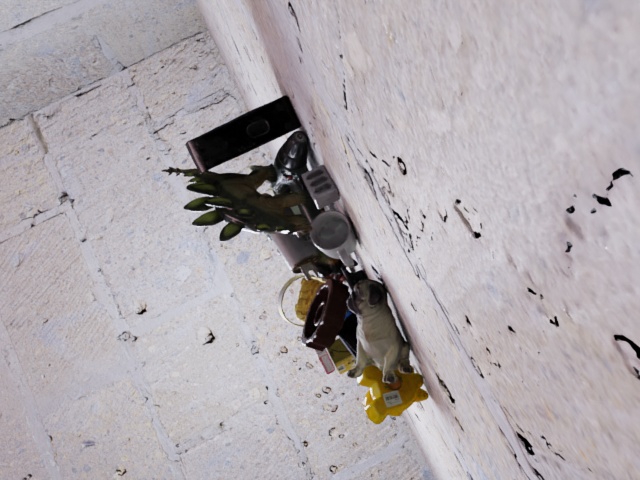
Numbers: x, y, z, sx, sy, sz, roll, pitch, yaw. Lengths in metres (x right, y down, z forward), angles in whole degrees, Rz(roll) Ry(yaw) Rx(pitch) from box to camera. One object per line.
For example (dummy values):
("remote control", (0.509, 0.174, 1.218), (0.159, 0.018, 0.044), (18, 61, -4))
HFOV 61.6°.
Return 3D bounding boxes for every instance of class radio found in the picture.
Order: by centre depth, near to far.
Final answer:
("radio", (-0.156, -0.212, 1.091), (0.073, 0.230, 0.131), (64, 173, -13))

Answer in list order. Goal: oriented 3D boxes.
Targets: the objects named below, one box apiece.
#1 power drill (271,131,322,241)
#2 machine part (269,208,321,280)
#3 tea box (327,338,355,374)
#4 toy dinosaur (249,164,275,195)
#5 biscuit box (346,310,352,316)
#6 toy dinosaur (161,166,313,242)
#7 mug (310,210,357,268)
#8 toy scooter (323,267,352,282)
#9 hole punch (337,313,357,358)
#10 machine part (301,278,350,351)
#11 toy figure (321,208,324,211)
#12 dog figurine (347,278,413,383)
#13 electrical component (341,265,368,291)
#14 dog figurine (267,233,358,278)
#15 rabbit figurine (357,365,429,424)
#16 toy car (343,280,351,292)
("power drill", (-0.033, -0.106, 1.145), (0.207, 0.086, 0.232), (56, 159, -1))
("machine part", (-0.071, -0.011, 1.231), (0.243, 0.079, 0.079), (57, 175, 23))
("tea box", (0.110, 0.304, 1.530), (0.068, 0.170, 0.098), (60, 174, 33))
("toy dinosaur", (-0.078, -0.128, 1.723), (0.404, 0.131, 0.192), (57, -177, -45))
("biscuit box", (0.114, 0.251, 1.430), (0.203, 0.059, 0.062), (23, 149, 53))
("toy dinosaur", (-0.175, -0.089, 1.114), (0.472, 0.198, 0.104), (29, 125, 47))
("mug", (0.041, 0.005, 1.062), (0.110, 0.081, 0.107), (58, -174, 23))
("toy scooter", (0.023, 0.066, 1.493), (0.135, 0.075, 0.183), (22, 160, 26))
("hole punch", (0.113, 0.232, 1.300), (0.116, 0.142, 0.092), (43, 167, 47))
("machine part", (0.014, 0.181, 1.294), (0.056, 0.179, 0.179), (24, -173, -13))
("toy figure", (0.006, -0.045, 1.424), (0.154, 0.058, 0.064), (64, 152, 29))
("dog figurine", (0.122, 0.165, 1.060), (0.172, 0.121, 0.190), (-9, -81, -74))
("electrical component", (0.092, 0.104, 1.253), (0.119, 0.048, 0.075), (65, 177, -23))
("dog figurine", (-0.003, -0.004, 1.314), (0.219, 0.191, 0.108), (15, 148, 24))
("rabbit figurine", (0.149, 0.329, 1.176), (0.122, 0.162, 0.173), (61, 154, 27))
("toy car", (0.108, 0.168, 1.476), (0.074, 0.056, 0.201), (61, 176, 34))
